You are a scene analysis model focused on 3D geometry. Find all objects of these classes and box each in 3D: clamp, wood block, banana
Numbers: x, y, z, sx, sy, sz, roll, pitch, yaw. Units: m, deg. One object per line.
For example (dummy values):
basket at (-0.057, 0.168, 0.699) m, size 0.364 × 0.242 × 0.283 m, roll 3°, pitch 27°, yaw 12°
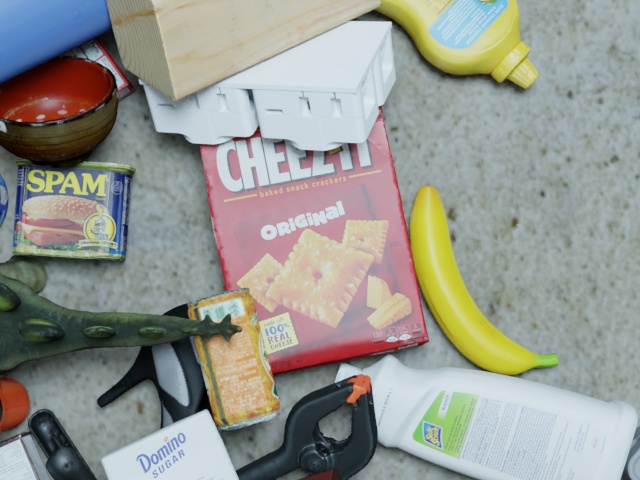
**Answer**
clamp at (-0.174, 0.236, 0.878) m, size 0.036 × 0.165 × 0.210 m, roll -33°, pitch 96°, yaw -15°
wood block at (-0.061, -0.204, 0.865) m, size 0.205 × 0.090 × 0.091 m, roll -29°, pitch 42°, yaw -24°
clamp at (-0.012, 0.183, 0.910) m, size 0.120 × 0.039 × 0.171 m, roll 19°, pitch 107°, yaw -1°
banana at (0.126, 0.048, 0.944) m, size 0.069 × 0.037 × 0.198 m, roll -34°, pitch 88°, yaw -21°

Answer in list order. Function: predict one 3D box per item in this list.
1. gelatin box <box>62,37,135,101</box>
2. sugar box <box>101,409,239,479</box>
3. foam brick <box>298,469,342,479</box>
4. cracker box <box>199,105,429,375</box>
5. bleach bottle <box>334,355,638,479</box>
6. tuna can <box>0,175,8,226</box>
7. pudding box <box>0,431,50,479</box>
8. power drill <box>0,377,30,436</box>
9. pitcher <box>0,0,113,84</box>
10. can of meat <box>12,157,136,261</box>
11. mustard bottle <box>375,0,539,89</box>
gelatin box at (-0.224, -0.141, 0.957) m, size 0.089 × 0.030 × 0.073 m, roll -36°, pitch 86°, yaw -2°
sugar box at (-0.095, 0.232, 0.835) m, size 0.093 × 0.048 × 0.176 m, roll -23°, pitch 83°, yaw -14°
foam brick at (-0.004, 0.232, 0.863) m, size 0.051 × 0.078 × 0.053 m, roll -19°, pitch 107°, yaw 13°
cracker box at (-0.006, 0.001, 0.926) m, size 0.164 × 0.072 × 0.214 m, roll -11°, pitch 86°, yaw -1°
bleach bottle at (0.135, 0.152, 0.921) m, size 0.251 × 0.068 × 0.102 m, roll 18°, pitch 89°, yaw 3°
tuna can at (-0.322, -0.036, 0.946) m, size 0.086 × 0.034 × 0.086 m, roll 0°, pitch 86°, yaw 0°
pudding box at (-0.275, 0.235, 0.924) m, size 0.090 × 0.039 × 0.113 m, roll -23°, pitch 88°, yaw -6°
power drill at (-0.354, 0.141, 0.868) m, size 0.188 × 0.184 × 0.057 m, roll 0°, pitch 85°, yaw 9°
pitcher at (-0.225, -0.222, 0.865) m, size 0.242 × 0.145 × 0.149 m, roll -37°, pitch 96°, yaw -25°
can of meat at (-0.217, -0.026, 0.935) m, size 0.102 × 0.057 × 0.084 m, roll 4°, pitch 88°, yaw 0°
mustard bottle at (0.119, -0.204, 0.949) m, size 0.191 × 0.058 × 0.096 m, roll 43°, pitch 78°, yaw 3°
